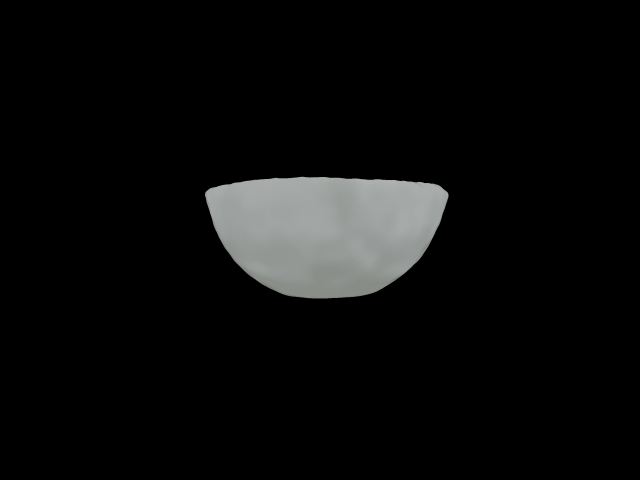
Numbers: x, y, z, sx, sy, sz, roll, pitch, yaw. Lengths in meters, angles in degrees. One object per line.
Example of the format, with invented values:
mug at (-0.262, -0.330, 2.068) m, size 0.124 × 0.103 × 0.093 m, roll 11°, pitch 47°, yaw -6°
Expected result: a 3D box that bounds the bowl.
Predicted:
bowl at (0.004, 0.001, 0.400) m, size 0.167 × 0.075 × 0.167 m, roll 0°, pitch 0°, yaw 0°
